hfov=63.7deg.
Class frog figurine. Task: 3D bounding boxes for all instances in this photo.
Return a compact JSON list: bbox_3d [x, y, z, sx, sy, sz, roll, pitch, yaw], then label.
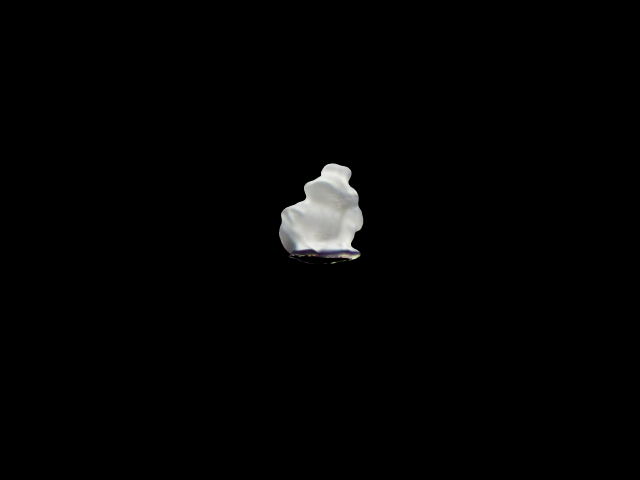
[{"bbox_3d":[0.003,-0.043,0.850,0.137,0.161,0.121,-1,-14,4],"label":"frog figurine"}]
